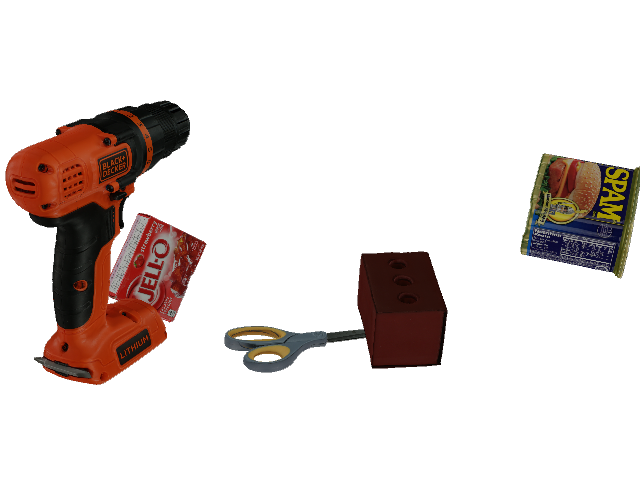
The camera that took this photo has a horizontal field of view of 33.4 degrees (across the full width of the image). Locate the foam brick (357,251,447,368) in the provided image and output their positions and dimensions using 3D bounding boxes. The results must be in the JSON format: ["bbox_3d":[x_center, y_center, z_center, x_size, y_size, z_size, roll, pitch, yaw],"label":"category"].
[{"bbox_3d":[0.059,0.050,0.781,0.053,0.051,0.078,-2,33,-6],"label":"foam brick"}]

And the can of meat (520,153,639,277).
[{"bbox_3d":[0.218,-0.024,0.891,0.084,0.057,0.102,12,45,14],"label":"can of meat"}]

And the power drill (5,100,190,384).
[{"bbox_3d":[-0.155,-0.003,0.793,0.057,0.188,0.184,11,24,26],"label":"power drill"}]

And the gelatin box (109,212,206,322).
[{"bbox_3d":[-0.164,0.027,1.059,0.073,0.089,0.030,28,-8,-38],"label":"gelatin box"}]

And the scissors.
[{"bbox_3d":[-0.008,0.121,1.211,0.201,0.016,0.096,2,24,-7],"label":"scissors"}]
